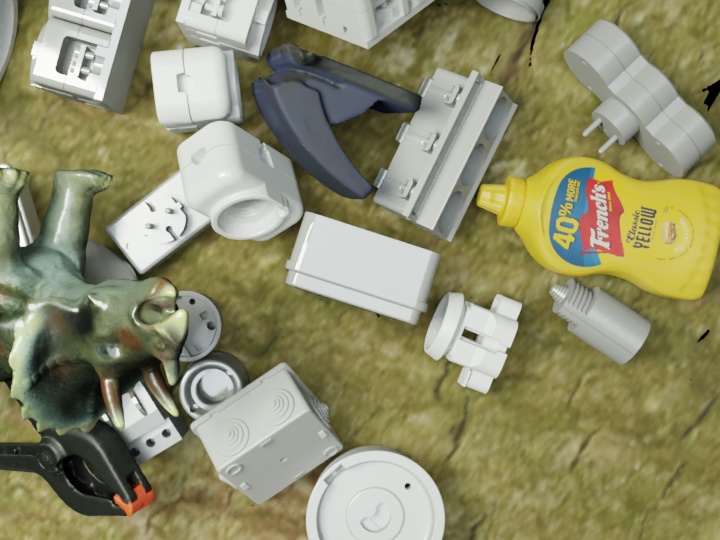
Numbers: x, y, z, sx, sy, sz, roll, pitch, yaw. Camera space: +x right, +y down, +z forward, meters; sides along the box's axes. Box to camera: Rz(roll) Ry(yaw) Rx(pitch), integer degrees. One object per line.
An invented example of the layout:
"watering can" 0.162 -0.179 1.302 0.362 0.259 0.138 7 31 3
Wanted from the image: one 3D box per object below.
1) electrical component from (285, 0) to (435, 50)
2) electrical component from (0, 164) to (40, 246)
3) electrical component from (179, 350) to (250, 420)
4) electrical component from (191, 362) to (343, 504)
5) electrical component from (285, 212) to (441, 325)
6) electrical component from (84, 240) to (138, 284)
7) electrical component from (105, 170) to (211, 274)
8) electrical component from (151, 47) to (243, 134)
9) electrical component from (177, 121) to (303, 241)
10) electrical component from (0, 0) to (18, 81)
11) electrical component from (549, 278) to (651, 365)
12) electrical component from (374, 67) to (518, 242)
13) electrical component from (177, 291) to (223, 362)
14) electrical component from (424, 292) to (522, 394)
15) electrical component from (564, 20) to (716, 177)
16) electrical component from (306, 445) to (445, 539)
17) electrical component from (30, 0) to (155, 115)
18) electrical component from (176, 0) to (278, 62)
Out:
"electrical component" 0.021 -0.240 0.803 0.089 0.061 0.150 30 59 36
"electrical component" -0.306 -0.016 0.843 0.109 0.056 0.108 -16 92 -2
"electrical component" -0.117 0.094 0.859 0.055 0.047 0.055 0 91 -3
"electrical component" -0.069 0.130 0.837 0.100 0.099 0.048 -34 55 -1
"electrical component" 0.000 0.000 0.847 0.113 0.078 0.057 18 88 -3
"electrical component" -0.208 0.030 0.849 0.077 0.044 0.079 46 129 28
"electrical component" -0.153 -0.039 0.840 0.083 0.076 0.047 -38 93 -1
"electrical component" -0.123 -0.138 0.829 0.059 0.095 0.053 -6 92 -3
"electrical component" -0.090 -0.063 0.824 0.054 0.095 0.059 -30 56 24
"electrical component" -0.313 -0.183 0.816 0.060 0.108 0.108 17 91 3
"electrical component" 0.190 0.037 0.874 0.081 0.043 0.043 34 90 -3
"electrical component" 0.066 -0.093 0.852 0.063 0.079 0.121 26 90 26
"electrical component" -0.136 0.043 0.857 0.055 0.047 0.055 0 91 -3
"electrical component" 0.087 0.052 0.863 0.057 0.058 0.078 22 91 -6
"electrical component" 0.213 -0.126 0.866 0.074 0.052 0.138 -43 93 -1
"electrical component" 0.011 0.192 0.861 0.108 0.060 0.108 0 91 -3
"electrical component" -0.200 -0.204 0.827 0.062 0.089 0.150 16 91 -3
"electrical component" -0.086 -0.245 0.831 0.062 0.089 0.150 17 90 -3
